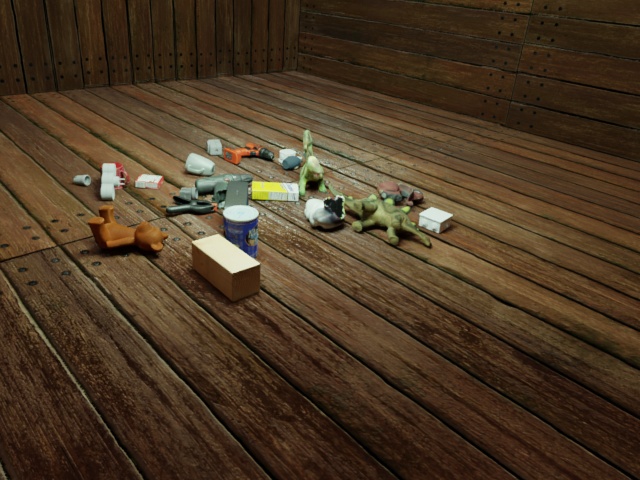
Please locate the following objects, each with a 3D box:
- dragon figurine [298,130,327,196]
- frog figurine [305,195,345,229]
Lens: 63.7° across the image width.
[{"bbox_3d":[-0.037,-0.323,2.057,0.122,0.238,0.419,-4,30,-6],"label":"dragon figurine"},{"bbox_3d":[0.005,-0.090,1.783,0.158,0.122,0.140,-20,15,43],"label":"frog figurine"}]
